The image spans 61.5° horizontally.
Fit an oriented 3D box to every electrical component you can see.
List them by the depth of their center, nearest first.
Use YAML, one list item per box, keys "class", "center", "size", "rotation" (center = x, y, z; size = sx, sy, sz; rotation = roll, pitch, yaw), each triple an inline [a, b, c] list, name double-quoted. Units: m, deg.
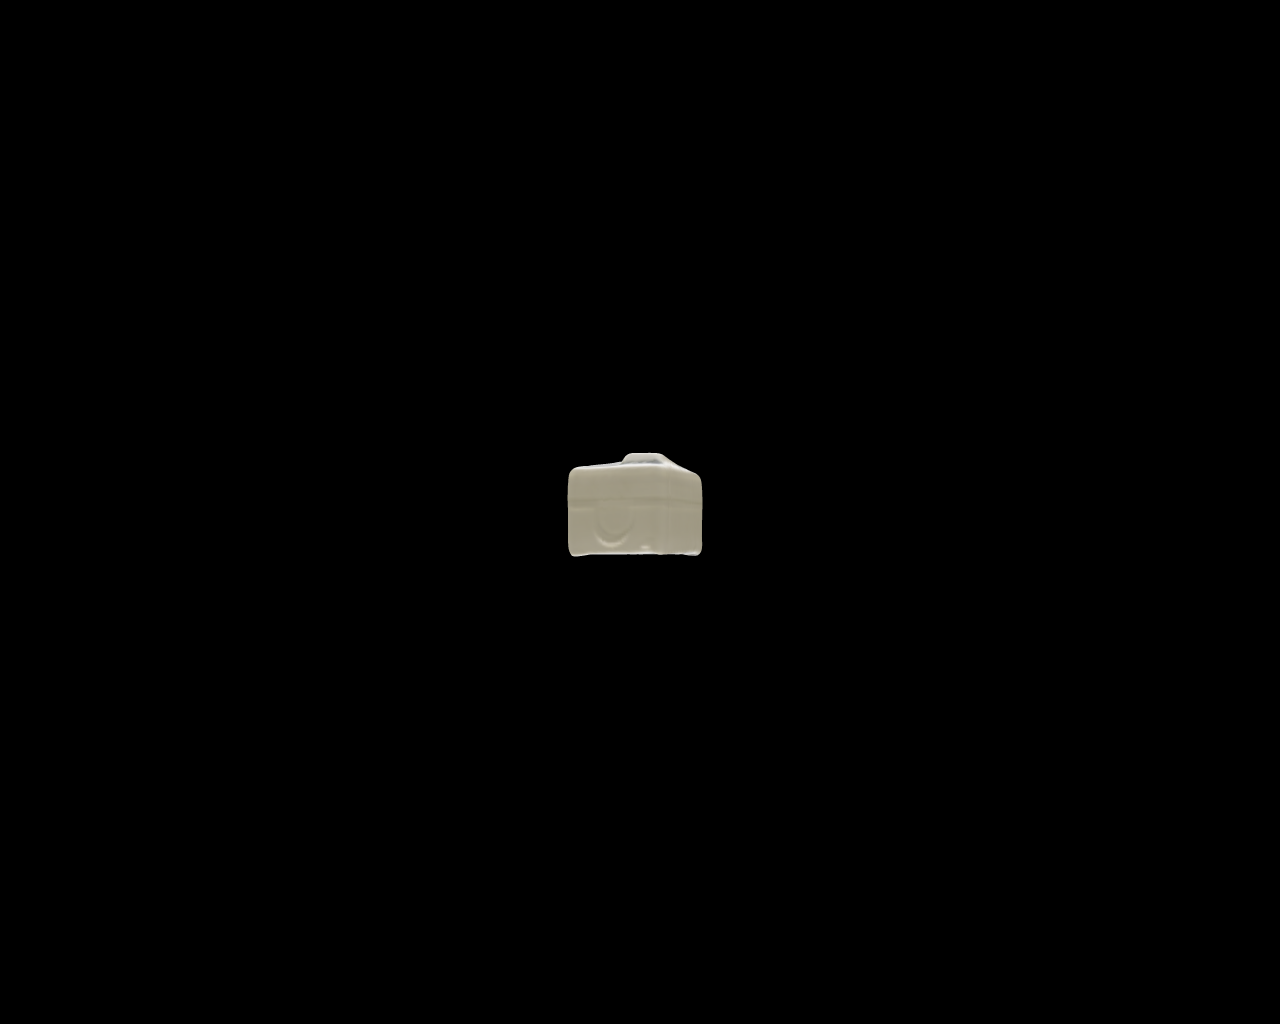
- class: "electrical component"
  center: [0.001, -0.003, 0.650]
  size: [0.062, 0.061, 0.096]
  rotation: [-1, -2, 20]
